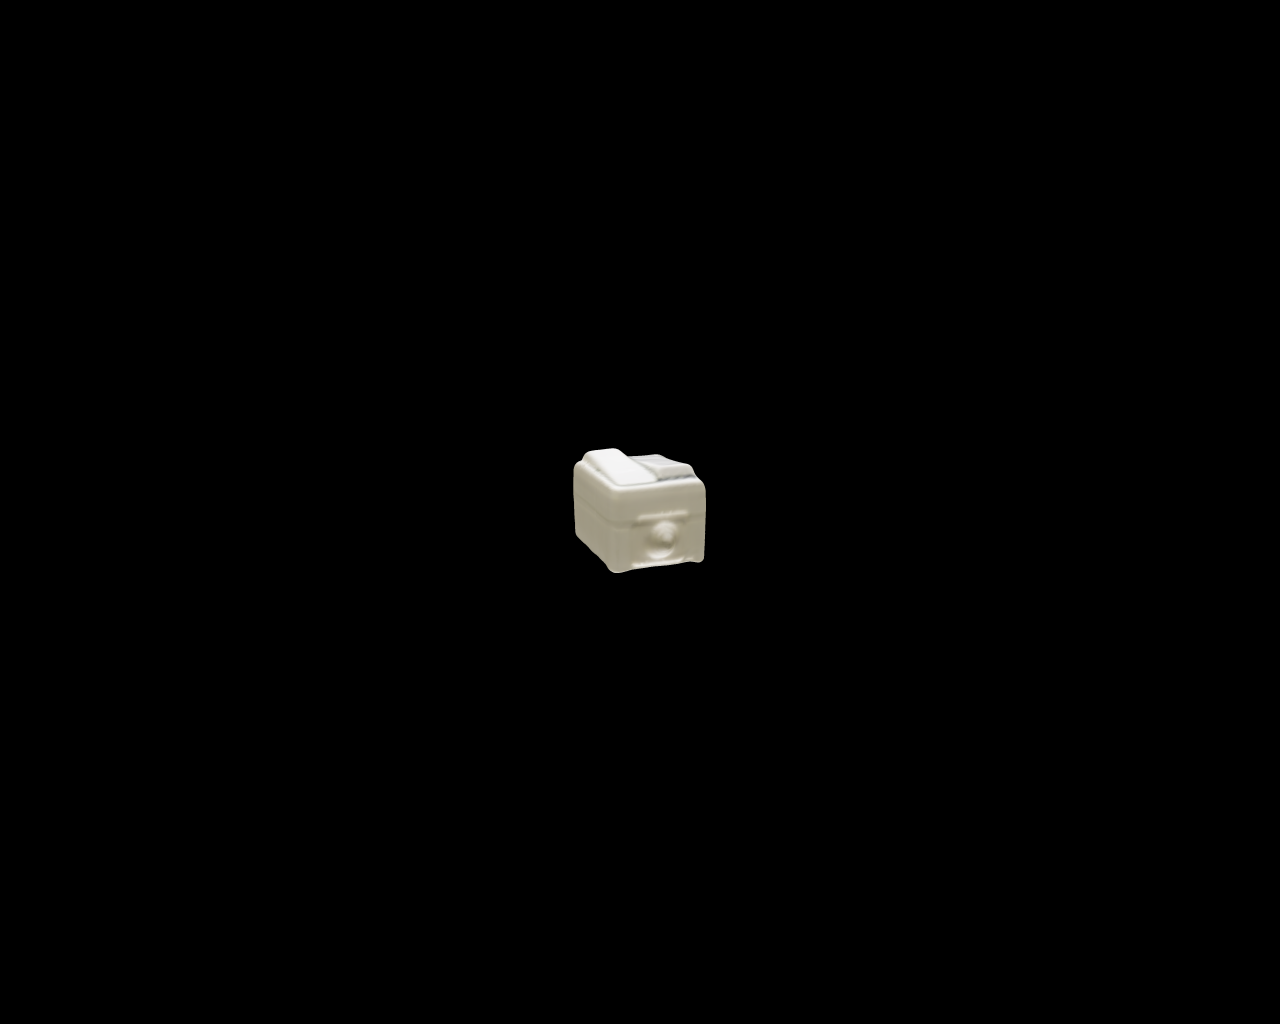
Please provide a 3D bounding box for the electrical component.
[{"bbox_3d":[0.001,-0.003,0.650,0.062,0.061,0.096,-6,17,-19],"label":"electrical component"}]
